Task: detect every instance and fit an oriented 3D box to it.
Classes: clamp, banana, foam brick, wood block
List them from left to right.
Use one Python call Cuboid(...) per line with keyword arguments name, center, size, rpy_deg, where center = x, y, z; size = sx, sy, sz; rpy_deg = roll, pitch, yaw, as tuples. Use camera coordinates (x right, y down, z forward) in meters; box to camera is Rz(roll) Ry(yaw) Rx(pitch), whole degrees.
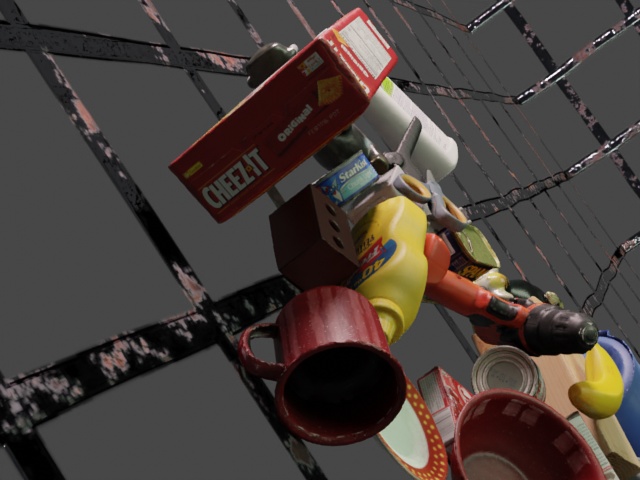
Cuboid(name="foam brick", center=(-0.006, 0.001, 0.929), size=(0.053, 0.051, 0.078), rpy_deg=(39, 24, -36))
Cuboid(name="clamp", center=(0.088, -0.091, 1.265), size=(0.120, 0.039, 0.171), rpy_deg=(-9, 59, -20))
Cuboid(name="wood block", center=(0.261, 0.180, 1.191), size=(0.090, 0.091, 0.206), rpy_deg=(33, 28, -45))
Cuboid(name="banana", center=(0.283, 0.150, 1.101), size=(0.069, 0.037, 0.197), rpy_deg=(45, 19, 3))

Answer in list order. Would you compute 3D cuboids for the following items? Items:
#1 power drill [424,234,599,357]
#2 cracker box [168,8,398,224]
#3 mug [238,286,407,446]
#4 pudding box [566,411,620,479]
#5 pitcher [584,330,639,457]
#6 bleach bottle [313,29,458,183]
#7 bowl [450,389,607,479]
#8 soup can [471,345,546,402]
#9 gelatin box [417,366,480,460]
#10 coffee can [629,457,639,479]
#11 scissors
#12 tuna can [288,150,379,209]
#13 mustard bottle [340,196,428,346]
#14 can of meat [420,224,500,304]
Cuboid(name="power drill", center=(0.161, 0.059, 1.053), size=(0.187, 0.057, 0.185), rpy_deg=(31, -13, -19))
Cuboid(name="cracker box", center=(-0.021, -0.111, 0.914), size=(0.072, 0.164, 0.213), rpy_deg=(49, 19, -8))
Cuboid(name="mug", center=(-0.002, 0.085, 0.765), size=(0.117, 0.093, 0.081), rpy_deg=(8, 30, -13))
Cuboid(name="pudding box", center=(0.242, 0.230, 1.051), size=(0.090, 0.039, 0.114), rpy_deg=(60, -22, 18))
Cuboid(name="pitcher", center=(0.373, 0.243, 1.319), size=(0.242, 0.149, 0.145), rpy_deg=(46, 6, -31))
Cuboid(name="bleach bottle", center=(0.084, -0.186, 1.445), size=(0.250, 0.068, 0.102), rpy_deg=(46, 20, -16))
Cuboid(name="bowl", center=(0.168, 0.209, 0.909), size=(0.162, 0.055, 0.162), rpy_deg=(20, 44, -20))
Cuboid(name="soup can", center=(0.192, 0.147, 1.084), size=(0.068, 0.068, 0.102), rpy_deg=(62, 6, 21))
Cuboid(name="gelatin box", center=(0.130, 0.170, 0.991), size=(0.073, 0.030, 0.089), rpy_deg=(41, 23, -34))
Cuboid(name="coffee can", center=(0.366, 0.322, 1.176), size=(0.140, 0.103, 0.103), rpy_deg=(46, 21, -22))
Cuboid(name="scissors", center=(0.108, -0.062, 1.159), size=(0.096, 0.016, 0.202), rpy_deg=(30, 16, -20))
Cuboid(name="tuna can", center=(0.013, -0.047, 1.006), size=(0.034, 0.086, 0.086), rpy_deg=(55, 19, -3))
Cuboid(name="mustard bottle", center=(0.054, 0.038, 0.938), size=(0.058, 0.096, 0.191), rpy_deg=(39, 23, -15))
Cuboid(name="can of meat", center=(0.139, 0.026, 1.176), size=(0.102, 0.084, 0.057), rpy_deg=(13, 44, -62))
